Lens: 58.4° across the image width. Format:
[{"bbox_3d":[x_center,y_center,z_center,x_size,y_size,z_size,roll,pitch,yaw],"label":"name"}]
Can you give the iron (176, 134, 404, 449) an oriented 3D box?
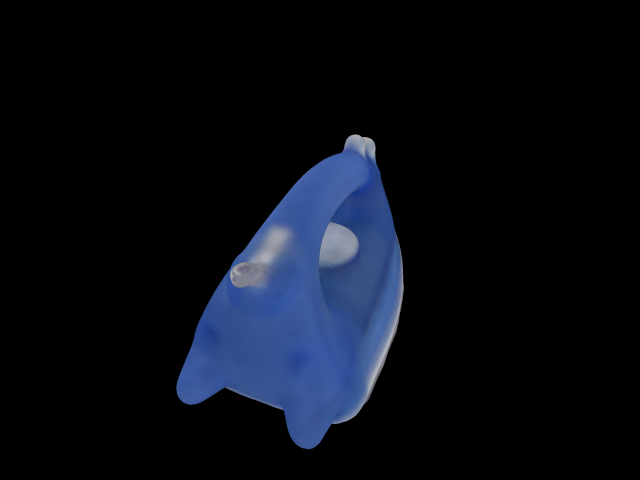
[{"bbox_3d":[0.004,0.001,0.400,0.118,0.141,0.259,14,42,17],"label":"iron"}]
